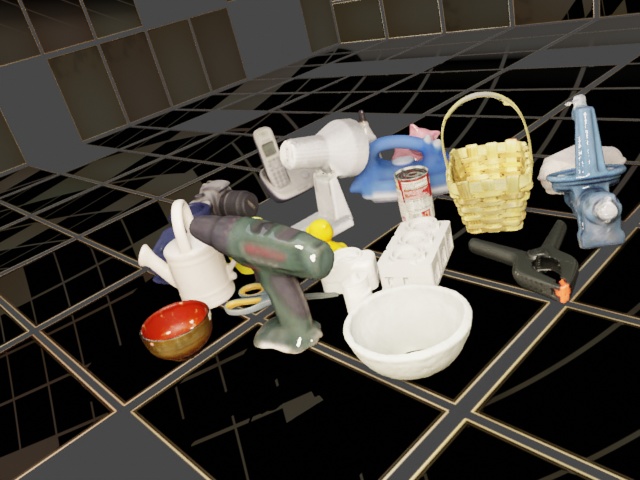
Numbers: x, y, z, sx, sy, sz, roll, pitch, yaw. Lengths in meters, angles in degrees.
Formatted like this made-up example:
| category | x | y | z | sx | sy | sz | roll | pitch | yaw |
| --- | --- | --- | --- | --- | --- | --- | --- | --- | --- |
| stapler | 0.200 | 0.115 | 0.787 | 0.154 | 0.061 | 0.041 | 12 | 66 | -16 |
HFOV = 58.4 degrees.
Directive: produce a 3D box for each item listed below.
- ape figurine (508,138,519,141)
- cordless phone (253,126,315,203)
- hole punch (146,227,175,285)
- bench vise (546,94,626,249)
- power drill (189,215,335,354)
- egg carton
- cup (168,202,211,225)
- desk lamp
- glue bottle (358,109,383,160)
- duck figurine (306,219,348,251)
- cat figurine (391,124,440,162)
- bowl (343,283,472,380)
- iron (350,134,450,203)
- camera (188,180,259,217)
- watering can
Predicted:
| category | x | y | z | sx | sy | sz | roll | pitch | yaw |
| --- | --- | --- | --- | --- | --- | --- | --- | --- | --- |
| ape figurine | 0.404 | -0.169 | 1.193 | 0.078 | 0.092 | 0.076 | -17 | 26 | -4 |
| cordless phone | -0.085 | -0.197 | 1.399 | 0.148 | 0.185 | 0.093 | -31 | 30 | -30 |
| hole punch | -0.290 | 0.031 | 1.153 | 0.108 | 0.091 | 0.101 | 2 | 30 | 31 |
| bench vise | 0.439 | -0.111 | 0.906 | 0.121 | 0.220 | 0.207 | -16 | 26 | -2 |
| power drill | -0.077 | 0.060 | 0.845 | 0.228 | 0.209 | 0.076 | 1 | 30 | 30 |
| egg carton | 0.500 | -0.135 | 1.099 | 0.150 | 0.069 | 0.107 | -25 | 27 | -20 |
| cup | -0.270 | -0.018 | 1.239 | 0.091 | 0.095 | 0.117 | -16 | 26 | -2 |
| desk lamp | 0.008 | -0.124 | 1.168 | 0.204 | 0.214 | 0.117 | -31 | 30 | -30 |
| glue bottle | 0.115 | -0.226 | 1.367 | 0.037 | 0.173 | 0.078 | -24 | 27 | -18 |
| duck figurine | 0.010 | 0.004 | 1.056 | 0.078 | 0.086 | 0.104 | -28 | 29 | -26 |
| cat figurine | 0.224 | -0.226 | 1.373 | 0.127 | 0.118 | 0.067 | 7 | 33 | 38 |
| bowl | 0.119 | 0.131 | 0.753 | 0.167 | 0.075 | 0.167 | -12 | 26 | 6 |
| iron | 0.189 | -0.170 | 1.250 | 0.257 | 0.142 | 0.119 | -4 | 27 | 21 |
| camera | -0.225 | -0.083 | 1.339 | 0.136 | 0.101 | 0.143 | 2 | 30 | 31 |
| watering can | -0.233 | 0.023 | 1.019 | 0.173 | 0.194 | 0.100 | -22 | 27 | -16 |
